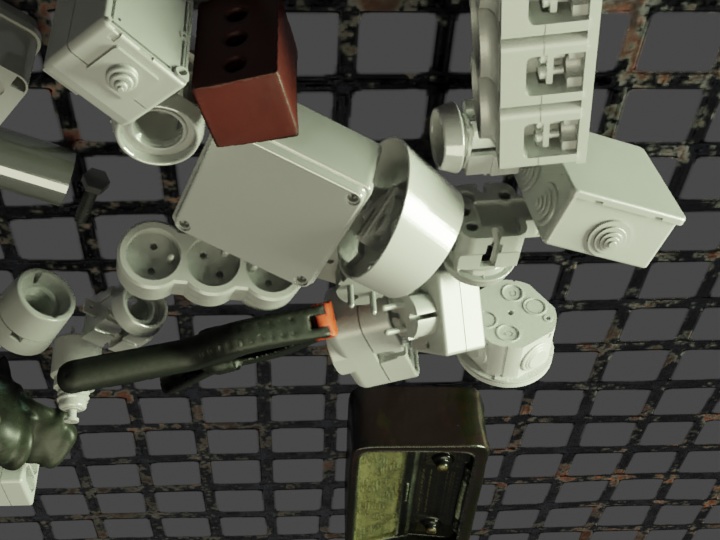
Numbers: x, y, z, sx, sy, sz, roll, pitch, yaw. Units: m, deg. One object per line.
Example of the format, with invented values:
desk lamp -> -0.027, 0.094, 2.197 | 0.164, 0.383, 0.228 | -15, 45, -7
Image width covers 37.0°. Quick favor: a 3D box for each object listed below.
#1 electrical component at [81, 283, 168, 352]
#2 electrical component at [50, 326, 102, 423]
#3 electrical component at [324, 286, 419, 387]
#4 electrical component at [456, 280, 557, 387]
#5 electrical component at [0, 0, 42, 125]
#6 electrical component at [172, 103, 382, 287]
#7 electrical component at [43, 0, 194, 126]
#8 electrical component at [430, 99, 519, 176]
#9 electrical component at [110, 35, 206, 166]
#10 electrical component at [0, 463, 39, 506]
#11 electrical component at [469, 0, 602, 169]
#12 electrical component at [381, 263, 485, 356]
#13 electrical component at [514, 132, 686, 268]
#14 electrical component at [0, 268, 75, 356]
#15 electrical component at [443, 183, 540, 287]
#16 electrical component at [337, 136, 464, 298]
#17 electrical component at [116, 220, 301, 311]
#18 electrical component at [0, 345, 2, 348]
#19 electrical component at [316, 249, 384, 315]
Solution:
electrical component -> -0.186, 0.037, 0.859 | 0.066, 0.048, 0.055 | 28, 139, -33
electrical component -> -0.238, 0.089, 0.899 | 0.040, 0.078, 0.040 | -1, 156, -1
electrical component -> 0.007, 0.053, 0.886 | 0.059, 0.053, 0.095 | -14, 140, 12
electrical component -> 0.119, 0.051, 0.875 | 0.080, 0.080, 0.051 | -1, 136, -3
electrical component -> -0.256, -0.133, 0.633 | 0.113, 0.057, 0.078 | 27, 132, -32
electrical component -> -0.057, -0.057, 0.727 | 0.109, 0.056, 0.108 | 26, 135, -9
electrical component -> -0.139, -0.130, 0.614 | 0.061, 0.096, 0.062 | -28, 135, 28
electrical component -> 0.079, -0.090, 0.723 | 0.055, 0.048, 0.066 | -6, 142, -9
electrical component -> -0.126, -0.104, 0.680 | 0.058, 0.057, 0.078 | 28, 132, -33
electrical component -> -0.334, 0.167, 0.978 | 0.076, 0.083, 0.047 | -1, 141, -3
electrical component -> 0.098, -0.142, 0.624 | 0.062, 0.089, 0.150 | -6, 141, 2
electrical component -> 0.050, 0.033, 0.828 | 0.077, 0.065, 0.047 | -10, -174, -30
electrical component -> 0.160, -0.051, 0.736 | 0.100, 0.099, 0.048 | 13, 126, -20
electrical component -> -0.256, 0.031, 0.840 | 0.055, 0.055, 0.047 | 25, 129, -31
electrical component -> 0.091, -0.025, 0.794 | 0.078, 0.058, 0.057 | -4, 140, -9
electrical component -> 0.023, -0.033, 0.740 | 0.064, 0.099, 0.099 | 33, 129, -25
electrical component -> -0.115, 0.002, 0.818 | 0.138, 0.052, 0.073 | 6, 165, -12
electrical component -> -0.315, 0.032, 0.844 | 0.043, 0.043, 0.081 | -9, 141, 7
electrical component -> 0.000, 0.000, 0.803 | 0.066, 0.076, 0.047 | 18, 136, -24
